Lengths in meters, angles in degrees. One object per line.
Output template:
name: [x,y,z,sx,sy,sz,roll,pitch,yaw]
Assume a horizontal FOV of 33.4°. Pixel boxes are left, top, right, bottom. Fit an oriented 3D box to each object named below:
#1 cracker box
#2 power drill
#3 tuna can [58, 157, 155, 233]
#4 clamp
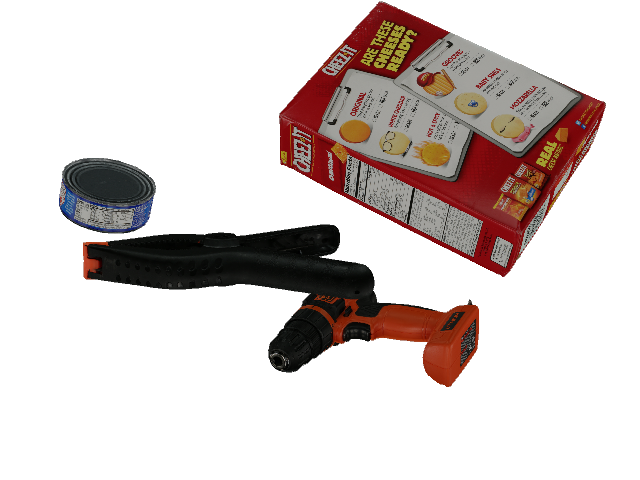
cracker box: [0.098,-0.086,0.870,0.214,0.164,0.072,28,-33,17]
power drill: [0.059,0.098,1.111,0.188,0.057,0.184,11,28,25]
tuna can: [-0.197,-0.041,0.986,0.086,0.034,0.086,13,29,-7]
clamp: [-0.066,0.016,0.784,0.209,0.036,0.165,-2,11,-14]
